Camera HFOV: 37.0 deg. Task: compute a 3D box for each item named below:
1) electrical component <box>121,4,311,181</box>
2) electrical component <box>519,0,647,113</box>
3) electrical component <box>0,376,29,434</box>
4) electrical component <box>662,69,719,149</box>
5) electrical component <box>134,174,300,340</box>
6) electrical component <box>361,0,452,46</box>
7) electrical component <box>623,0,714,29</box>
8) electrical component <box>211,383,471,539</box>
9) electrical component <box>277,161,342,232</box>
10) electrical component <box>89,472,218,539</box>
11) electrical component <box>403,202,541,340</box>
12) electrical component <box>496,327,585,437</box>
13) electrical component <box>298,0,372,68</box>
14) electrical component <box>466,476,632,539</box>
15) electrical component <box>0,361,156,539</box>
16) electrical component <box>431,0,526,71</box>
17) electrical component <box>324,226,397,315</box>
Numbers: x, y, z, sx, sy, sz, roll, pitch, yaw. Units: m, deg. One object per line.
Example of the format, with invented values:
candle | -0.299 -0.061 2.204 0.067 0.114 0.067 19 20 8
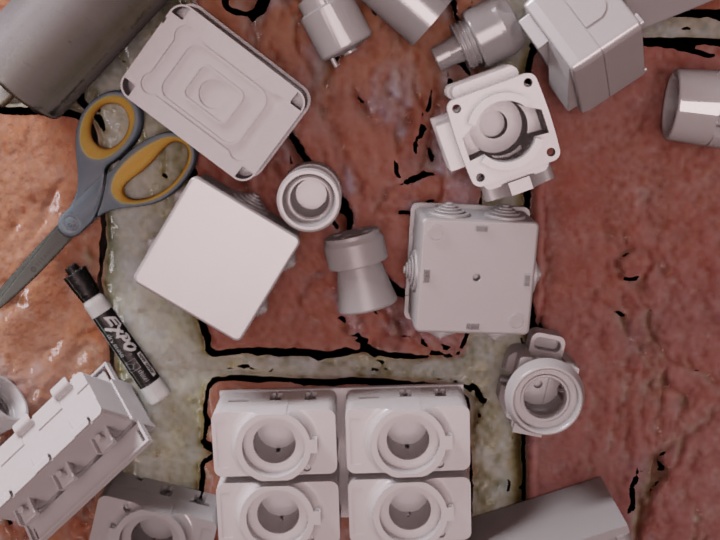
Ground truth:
electrical component | -0.099 -0.124 0.750 0.113 0.057 0.078 37 99 -7
electrical component | 0.151 -0.152 0.729 0.061 0.096 0.061 -33 71 7
electrical component | -0.288 0.114 0.808 0.065 0.044 0.044 -37 99 12
electrical component | 0.241 -0.114 0.753 0.047 0.055 0.055 6 102 2
electrical component | -0.101 -0.012 0.777 0.100 0.048 0.099 31 100 -6
electrical component | 0.020 -0.198 0.741 0.081 0.043 0.043 40 99 -8
electrical component | 0.206 -0.220 0.716 0.100 0.048 0.099 -22 136 4
electrical component | -0.013 0.146 0.803 0.186 0.060 0.105 -2 102 1
electrical component | -0.035 -0.053 0.765 0.045 0.055 0.045 0 102 0
electrical component | -0.154 0.195 0.816 0.089 0.055 0.050 14 101 -3
electrical component | 0.080 0.000 0.777 0.100 0.048 0.099 2 104 -5
electrical component | 0.133 0.088 0.793 0.058 0.057 0.078 11 101 -2
electrical component | -0.024 -0.182 0.746 0.040 0.040 0.078 -28 100 6
electrical component | 0.127 0.221 0.803 0.150 0.089 0.061 -19 101 4
electrical component | -0.221 0.133 0.793 0.121 0.063 0.078 -43 58 8
electrical component | 0.081 -0.160 0.749 0.062 0.043 0.043 -26 100 6
electrical component | 0.000 0.000 0.781 0.045 0.045 0.055 -12 101 3
